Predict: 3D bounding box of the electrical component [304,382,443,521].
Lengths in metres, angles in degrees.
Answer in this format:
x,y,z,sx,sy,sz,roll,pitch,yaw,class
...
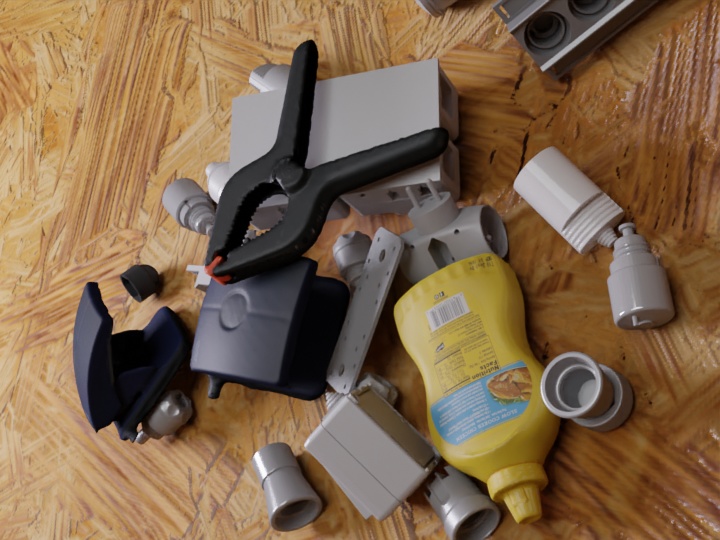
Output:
x,y,z,sx,sy,sz,roll,pitch,yaw,class
0.004,0.131,0.794,0.096,0.062,0.061,43,102,10,electrical component

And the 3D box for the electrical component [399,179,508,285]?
x,y,z,sx,sy,sz,roll,pitch,yaw,class
0.063,-0.034,0.832,0.077,0.079,0.043,-19,20,32,electrical component

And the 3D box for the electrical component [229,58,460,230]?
x,y,z,sx,sy,sz,roll,pitch,yaw,class
-0.013,-0.100,0.900,0.186,0.060,0.105,-7,71,22,electrical component

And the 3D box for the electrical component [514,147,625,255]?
x,y,z,sx,sy,sz,roll,pitch,yaw,class
0.155,-0.047,0.780,0.043,0.043,0.081,-48,68,13,electrical component

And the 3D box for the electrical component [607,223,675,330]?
x,y,z,sx,sy,sz,roll,pitch,yaw,class
0.189,0.005,0.736,0.040,0.040,0.078,-20,61,31,electrical component

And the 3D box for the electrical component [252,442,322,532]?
x,y,z,sx,sy,sz,roll,pitch,yaw,class
-0.062,0.172,0.869,0.044,0.044,0.065,-45,46,15,electrical component

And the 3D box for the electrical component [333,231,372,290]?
x,y,z,sx,sy,sz,roll,pitch,yaw,class
0.000,0.000,0.892,0.035,0.035,0.061,-32,57,24,electrical component

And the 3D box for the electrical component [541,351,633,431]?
x,y,z,sx,sy,sz,roll,pitch,yaw,class
0.154,0.083,0.723,0.045,0.055,0.045,-15,63,33,electrical component

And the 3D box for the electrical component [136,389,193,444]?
x,y,z,sx,sy,sz,roll,pitch,yaw,class
-0.183,0.137,0.982,0.061,0.035,0.035,-42,52,20,electrical component

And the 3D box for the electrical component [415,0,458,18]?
x,y,z,sx,sy,sz,roll,pitch,yaw,class
0.063,-0.261,0.918,0.051,0.080,0.080,-29,56,20,electrical component

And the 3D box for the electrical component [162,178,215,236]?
x,y,z,sx,sy,sz,roll,pitch,yaw,class
-0.160,-0.057,1.038,0.040,0.040,0.078,-53,49,9,electrical component

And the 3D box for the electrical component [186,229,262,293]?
x,y,z,sx,sy,sz,roll,pitch,yaw,class
-0.112,-0.005,0.980,0.081,0.042,0.063,3,71,39,electrical component

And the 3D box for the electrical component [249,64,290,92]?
x,y,z,sx,sy,sz,roll,pitch,yaw,class
-0.070,-0.170,1.010,0.081,0.043,0.043,39,98,41,electrical component

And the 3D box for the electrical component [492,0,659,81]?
x,y,z,sx,sy,sz,roll,pitch,yaw,class
0.172,-0.215,0.819,0.121,0.079,0.063,-37,24,21,electrical component

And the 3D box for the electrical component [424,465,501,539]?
x,y,z,sx,sy,sz,roll,pitch,yaw,class
0.072,0.167,0.766,0.040,0.040,0.046,-51,43,11,electrical component

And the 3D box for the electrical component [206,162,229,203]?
x,y,z,sx,sy,sz,roll,pitch,yaw,class
-0.124,-0.082,1.019,0.043,0.043,0.062,-55,47,7,electrical component

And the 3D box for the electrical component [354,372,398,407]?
x,y,z,sx,sy,sz,roll,pitch,yaw,class
0.002,0.113,0.845,0.035,0.035,0.061,38,100,41,electrical component
